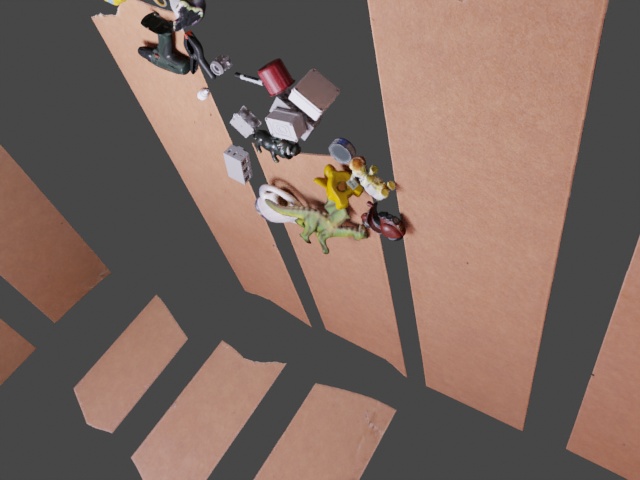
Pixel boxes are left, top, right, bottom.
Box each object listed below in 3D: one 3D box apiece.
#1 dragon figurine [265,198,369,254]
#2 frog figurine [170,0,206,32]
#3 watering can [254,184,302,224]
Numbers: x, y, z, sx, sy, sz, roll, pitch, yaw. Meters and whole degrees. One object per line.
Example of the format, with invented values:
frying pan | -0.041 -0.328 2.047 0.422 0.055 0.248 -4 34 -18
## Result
dragon figurine | 0.006 -0.099 1.972 0.408 0.125 0.238 35 122 -11
frog figurine | -0.413 -0.727 1.543 0.135 0.123 0.161 105 146 -69
watering can | -0.131 -0.112 2.138 0.343 0.106 0.223 41 153 -26
